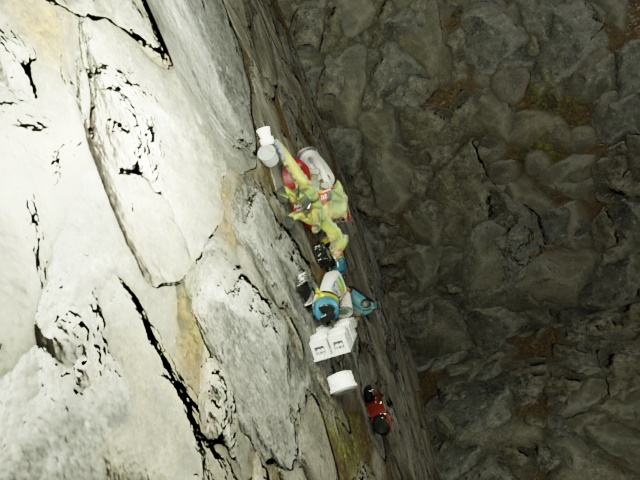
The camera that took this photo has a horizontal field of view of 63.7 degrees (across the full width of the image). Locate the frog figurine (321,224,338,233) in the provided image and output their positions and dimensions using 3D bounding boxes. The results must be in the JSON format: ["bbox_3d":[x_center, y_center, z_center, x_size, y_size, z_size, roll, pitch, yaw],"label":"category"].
[{"bbox_3d":[0.006,-0.106,2.097,0.159,0.121,0.139,35,24,-1],"label":"frog figurine"}]

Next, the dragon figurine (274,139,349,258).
[{"bbox_3d":[-0.006,-0.139,1.667,0.244,0.121,0.412,-11,85,-49],"label":"dragon figurine"}]

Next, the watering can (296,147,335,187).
[{"bbox_3d":[-0.001,-0.252,2.139,0.228,0.104,0.341,58,-4,24],"label":"watering can"}]
